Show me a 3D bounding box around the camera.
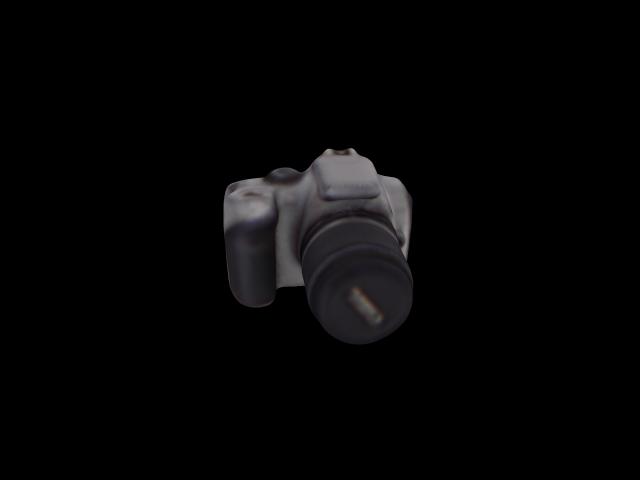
[{"bbox_3d":[0.004,0.001,0.400,0.143,0.101,0.136,-4,29,-6],"label":"camera"}]
